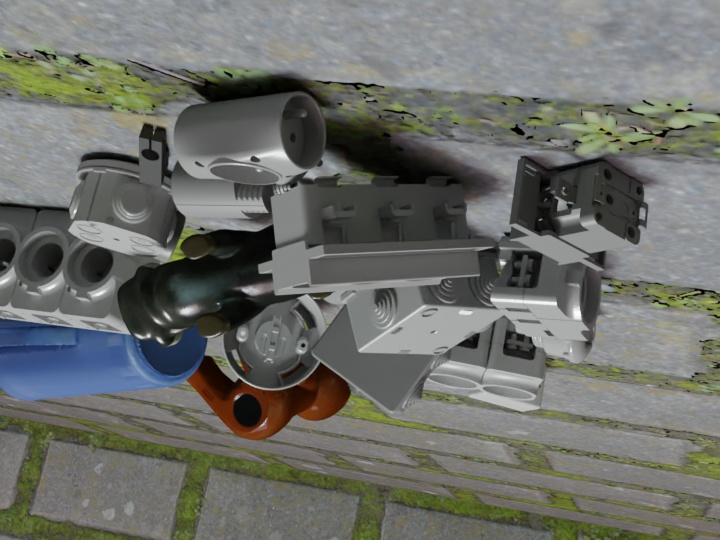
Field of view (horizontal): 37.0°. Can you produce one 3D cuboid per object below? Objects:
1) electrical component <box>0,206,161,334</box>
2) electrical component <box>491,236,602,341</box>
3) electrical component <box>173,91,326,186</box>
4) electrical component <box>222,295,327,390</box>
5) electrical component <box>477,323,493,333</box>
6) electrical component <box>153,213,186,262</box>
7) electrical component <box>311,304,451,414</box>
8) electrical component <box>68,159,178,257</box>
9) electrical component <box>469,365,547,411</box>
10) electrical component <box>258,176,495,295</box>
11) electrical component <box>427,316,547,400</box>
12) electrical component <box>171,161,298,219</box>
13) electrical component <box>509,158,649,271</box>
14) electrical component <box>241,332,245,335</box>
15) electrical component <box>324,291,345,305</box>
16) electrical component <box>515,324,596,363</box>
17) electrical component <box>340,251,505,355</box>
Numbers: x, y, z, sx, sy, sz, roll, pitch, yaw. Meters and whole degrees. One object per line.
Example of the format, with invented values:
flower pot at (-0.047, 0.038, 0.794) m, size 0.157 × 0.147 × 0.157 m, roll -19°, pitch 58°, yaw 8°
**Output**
electrical component at (-0.256, -0.001, 0.926) m, size 0.150 × 0.089 × 0.062 m, roll 5°, pitch 163°, yaw 22°
electrical component at (0.137, 0.014, 0.765) m, size 0.056 × 0.050 × 0.089 m, roll 3°, pitch 161°, yaw 28°
electrical component at (-0.053, -0.071, 0.621) m, size 0.077 × 0.044 × 0.079 m, roll -1°, pitch 168°, yaw 34°
electrical component at (-0.084, 0.065, 1.025) m, size 0.099 × 0.099 × 0.064 m, roll 15°, pitch 170°, yaw -10°
electrical component at (0.090, 0.029, 0.871) m, size 0.044 × 0.044 × 0.065 m, roll 8°, pitch 168°, yaw 15°
electrical component at (-0.166, -0.033, 0.847) m, size 0.046 × 0.040 × 0.040 m, roll 23°, pitch 162°, yaw -15°
electrical component at (0.022, 0.063, 0.905) m, size 0.100 × 0.099 × 0.048 m, roll 35°, pitch 175°, yaw 16°
electrical component at (-0.171, -0.045, 0.784) m, size 0.080 × 0.051 × 0.080 m, roll 11°, pitch 164°, yaw 3°
electrical component at (0.158, 0.110, 1.086) m, size 0.066 × 0.047 × 0.077 m, roll 17°, pitch 163°, yaw -16°
electrical component at (0.008, -0.022, 0.656) m, size 0.121 × 0.063 × 0.079 m, roll -3°, pitch 174°, yaw -33°
electrical component at (0.089, 0.072, 0.978) m, size 0.150 × 0.061 × 0.089 m, roll 11°, pitch 164°, yaw 3°
electrical component at (-0.077, -0.055, 0.696) m, size 0.081 × 0.043 × 0.043 m, roll 3°, pitch 162°, yaw 29°
electrical component at (0.128, -0.033, 0.625) m, size 0.081 × 0.042 × 0.064 m, roll 23°, pitch 159°, yaw -36°
electrical component at (-0.105, 0.051, 1.089) m, size 0.065 × 0.044 × 0.044 m, roll 19°, pitch 163°, yaw -39°
electrical component at (0.000, 0.000, 0.829) m, size 0.043 × 0.043 × 0.081 m, roll 19°, pitch 163°, yaw -23°
electrical component at (0.159, 0.048, 0.883) m, size 0.062 × 0.048 × 0.048 m, roll 10°, pitch 165°, yaw 31°
electrical component at (0.048, 0.025, 0.786) m, size 0.100 × 0.048 × 0.100 m, roll 5°, pitch 151°, yaw -38°
